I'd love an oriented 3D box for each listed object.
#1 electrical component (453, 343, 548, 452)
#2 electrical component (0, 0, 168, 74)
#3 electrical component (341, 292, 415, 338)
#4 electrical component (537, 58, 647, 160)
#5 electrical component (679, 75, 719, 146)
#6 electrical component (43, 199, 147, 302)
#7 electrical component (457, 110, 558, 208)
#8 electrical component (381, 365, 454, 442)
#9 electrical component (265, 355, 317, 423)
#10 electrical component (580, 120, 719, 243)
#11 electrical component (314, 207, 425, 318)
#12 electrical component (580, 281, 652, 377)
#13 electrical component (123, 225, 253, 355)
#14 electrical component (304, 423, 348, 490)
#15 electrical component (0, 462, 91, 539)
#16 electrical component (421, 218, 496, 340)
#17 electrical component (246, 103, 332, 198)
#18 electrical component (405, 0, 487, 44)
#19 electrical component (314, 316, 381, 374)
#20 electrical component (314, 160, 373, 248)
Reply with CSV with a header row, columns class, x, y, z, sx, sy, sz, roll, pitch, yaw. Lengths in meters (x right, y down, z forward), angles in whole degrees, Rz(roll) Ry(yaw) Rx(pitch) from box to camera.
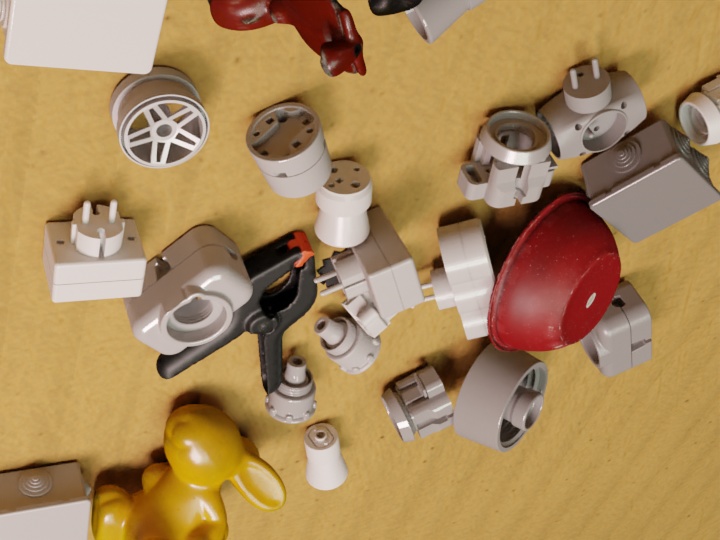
class,x,y,z,sx,sy,sz,roll,pitch,yaw
electrical component,0.148,0.130,1.073,0.108,0.060,0.108,-38,141,-40
electrical component,-0.163,-0.168,0.635,0.100,0.048,0.099,-1,134,-28
electrical component,0.019,0.026,0.935,0.055,0.066,0.048,-41,95,-5
electrical component,0.183,-0.135,0.857,0.077,0.044,0.079,-26,140,-1
electrical component,0.309,-0.137,0.924,0.055,0.048,0.066,-27,141,-11
electrical component,-0.191,-0.021,0.779,0.066,0.047,0.076,-4,135,-25
electrical component,0.122,-0.091,0.864,0.078,0.058,0.057,-11,141,-17
electrical component,0.057,0.136,1.073,0.057,0.058,0.078,-26,141,-6
electrical component,-0.061,0.107,0.990,0.048,0.048,0.062,-7,129,-22
electrical component,0.252,-0.077,0.940,0.100,0.048,0.100,-30,142,28
electrical component,0.000,0.000,0.870,0.076,0.083,0.047,-22,128,-5
electrical component,0.261,0.063,1.105,0.059,0.053,0.095,-23,140,-4
electrical component,-0.135,0.020,0.843,0.095,0.059,0.054,-36,139,12
electrical component,-0.037,0.187,1.091,0.044,0.044,0.065,-17,135,-11
electrical component,-0.297,0.224,0.985,0.100,0.048,0.099,-5,136,-23
electrical component,0.084,0.014,0.960,0.074,0.052,0.138,-14,141,8
electrical component,-0.050,-0.085,0.781,0.055,0.055,0.047,-25,144,-2
electrical component,0.064,-0.191,0.739,0.065,0.044,0.044,-33,140,0
electrical component,-0.015,0.062,0.966,0.048,0.048,0.062,-40,132,16
electrical component,-0.013,-0.052,0.843,0.045,0.045,0.055,-13,138,-16
